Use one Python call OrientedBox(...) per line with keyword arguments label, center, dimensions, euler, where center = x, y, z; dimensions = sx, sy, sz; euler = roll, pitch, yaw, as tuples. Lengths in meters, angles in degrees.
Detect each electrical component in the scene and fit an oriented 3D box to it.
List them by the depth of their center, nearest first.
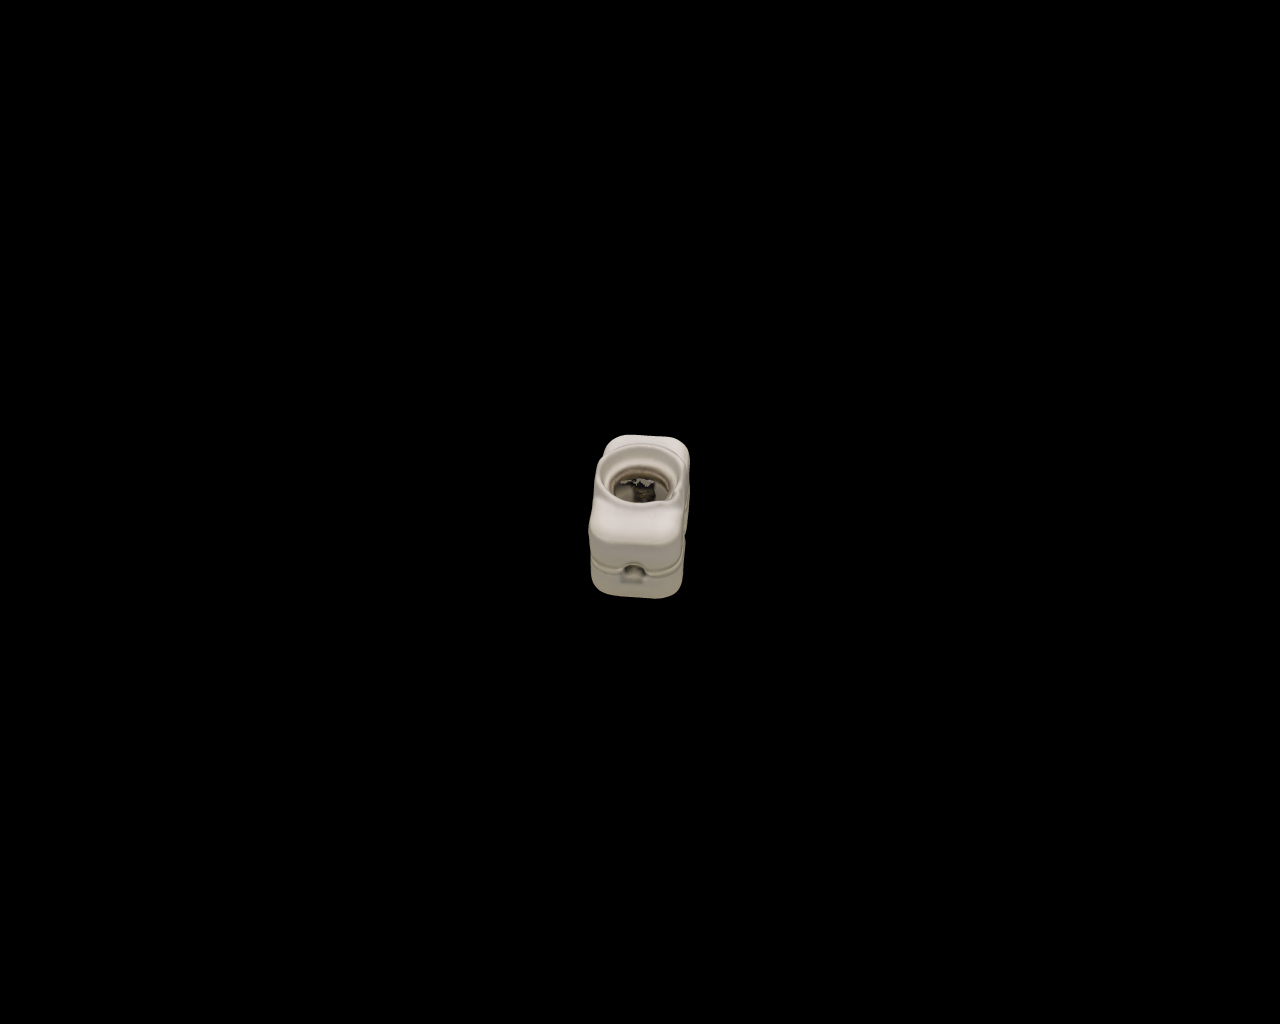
OrientedBox(label="electrical component", center=(0.001, -0.003, 0.650), dimensions=(0.054, 0.059, 0.095), euler=(4, 44, 4))
